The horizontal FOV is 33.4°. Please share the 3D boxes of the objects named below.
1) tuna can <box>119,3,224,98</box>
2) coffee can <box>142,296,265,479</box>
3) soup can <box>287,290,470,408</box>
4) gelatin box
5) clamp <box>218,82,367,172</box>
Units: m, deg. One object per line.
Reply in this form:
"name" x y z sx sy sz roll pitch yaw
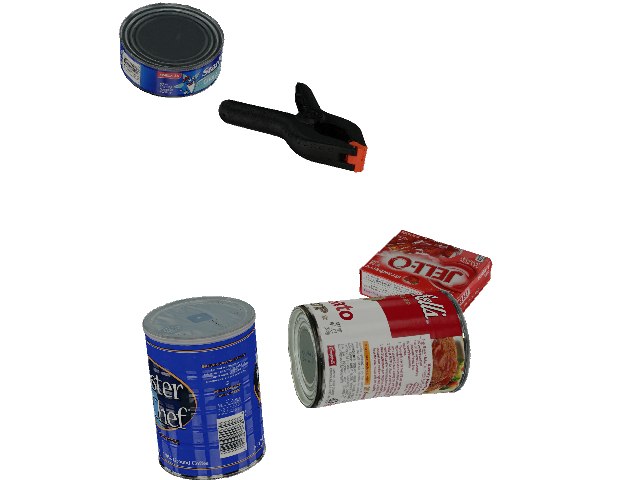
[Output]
"tuna can" -0.124 -0.158 0.887 0.086 0.086 0.034 0 -41 -11
"coffee can" -0.106 0.135 0.990 0.103 0.140 0.103 -3 18 1
"soup can" 0.036 0.070 0.691 0.102 0.068 0.069 -4 1 -17
"gelatin box" 0.088 0.030 0.897 0.089 0.030 0.073 19 38 27
"clamp" -0.024 -0.117 1.109 0.120 0.039 0.172 -19 37 -27
